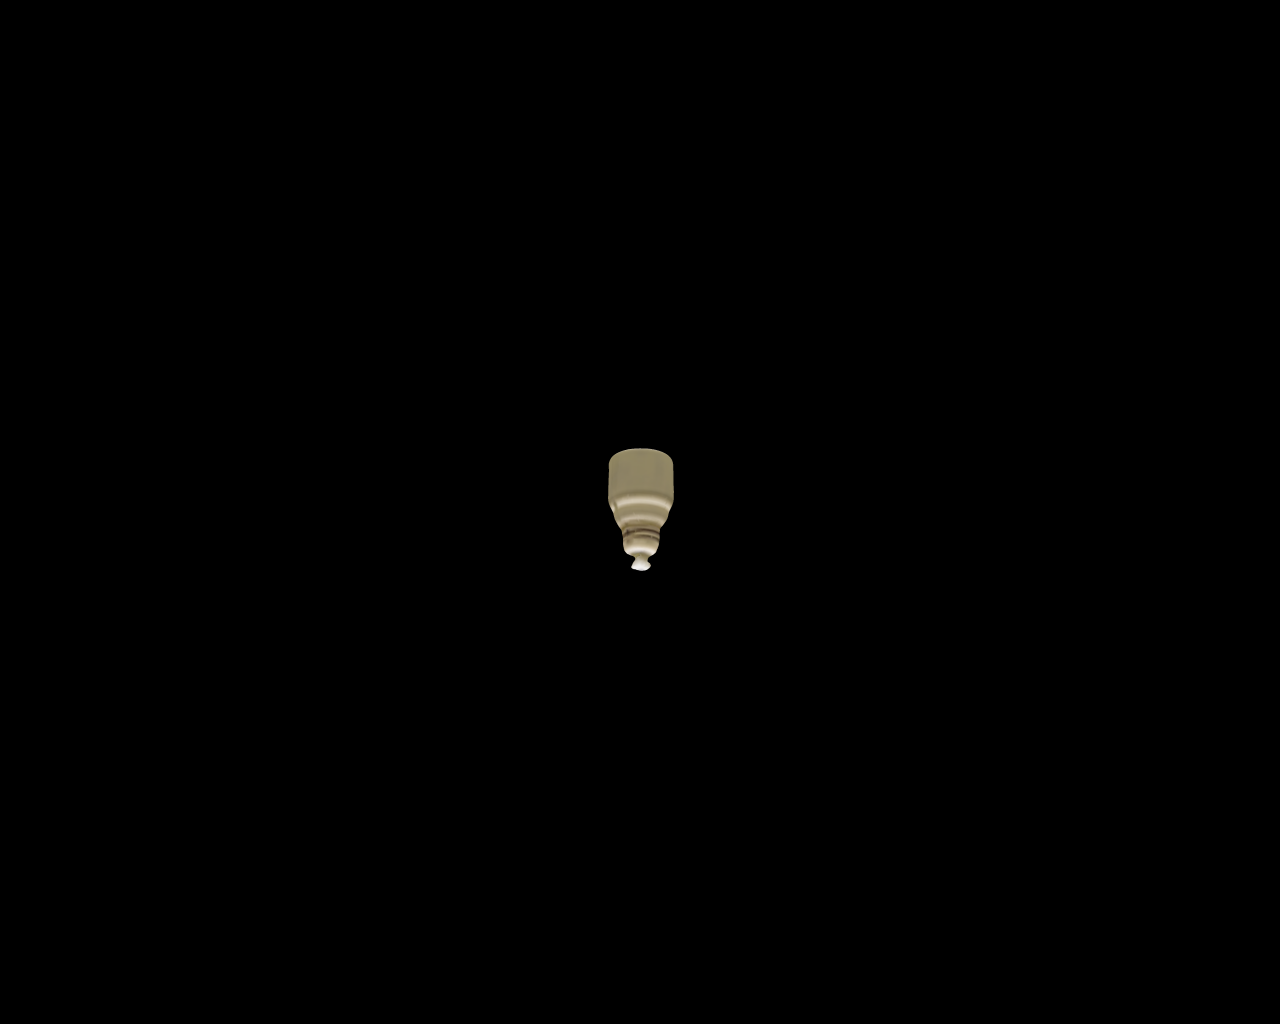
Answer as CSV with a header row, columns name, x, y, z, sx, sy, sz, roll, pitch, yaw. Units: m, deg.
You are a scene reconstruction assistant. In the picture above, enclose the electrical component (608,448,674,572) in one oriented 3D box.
name,x,y,z,sx,sy,sz,roll,pitch,yaw
electrical component,0.001,-0.003,0.650,0.040,0.078,0.040,0,-20,0
